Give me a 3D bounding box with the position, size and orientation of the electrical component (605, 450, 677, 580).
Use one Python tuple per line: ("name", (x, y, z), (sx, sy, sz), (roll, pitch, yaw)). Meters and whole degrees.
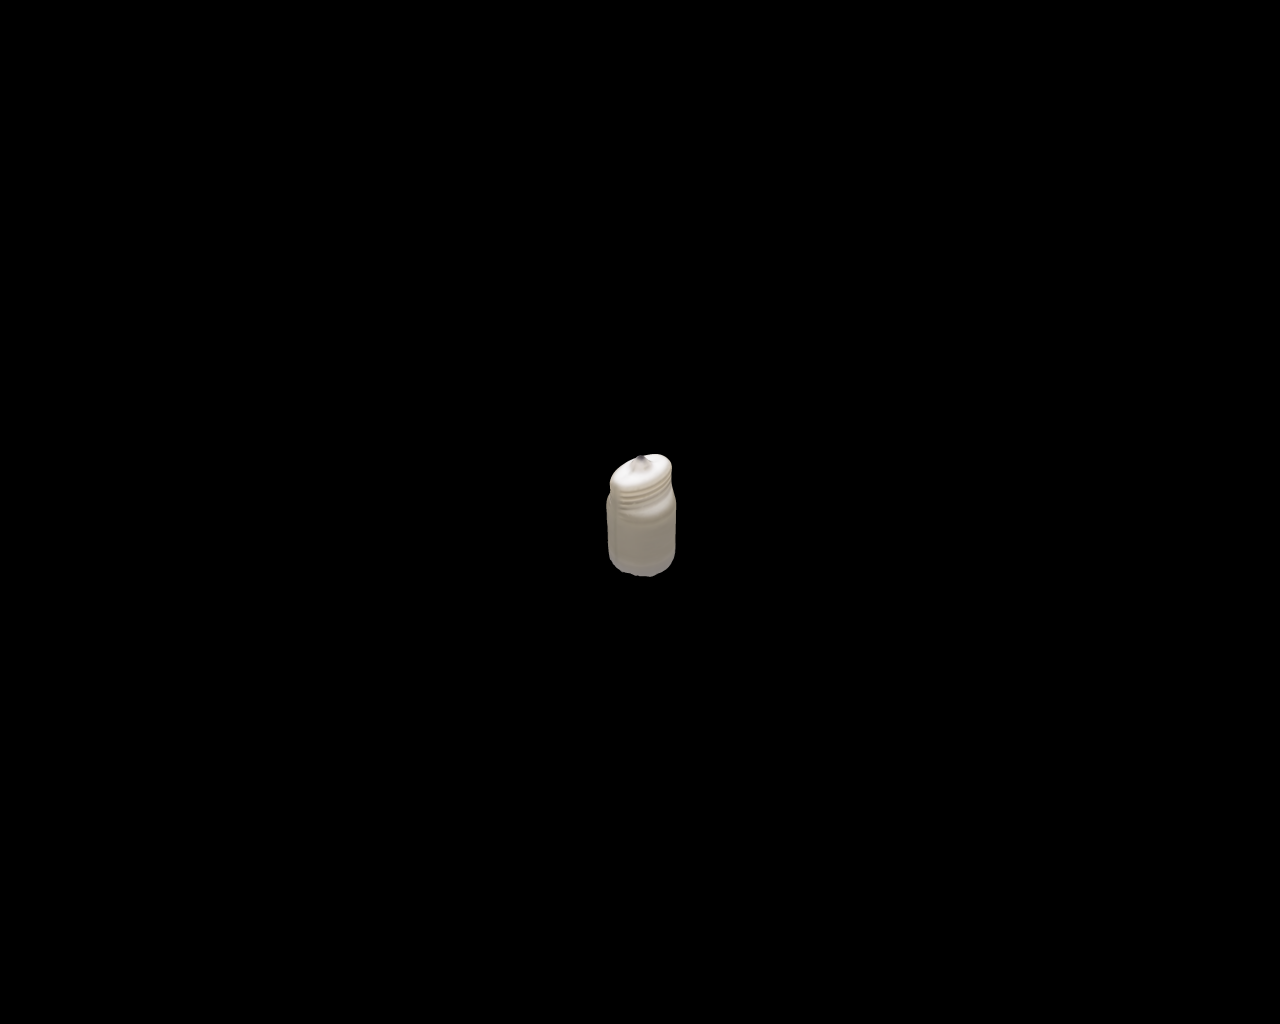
("electrical component", (0.001, -0.003, 0.650), (0.043, 0.080, 0.043), (0, 40, 0))
